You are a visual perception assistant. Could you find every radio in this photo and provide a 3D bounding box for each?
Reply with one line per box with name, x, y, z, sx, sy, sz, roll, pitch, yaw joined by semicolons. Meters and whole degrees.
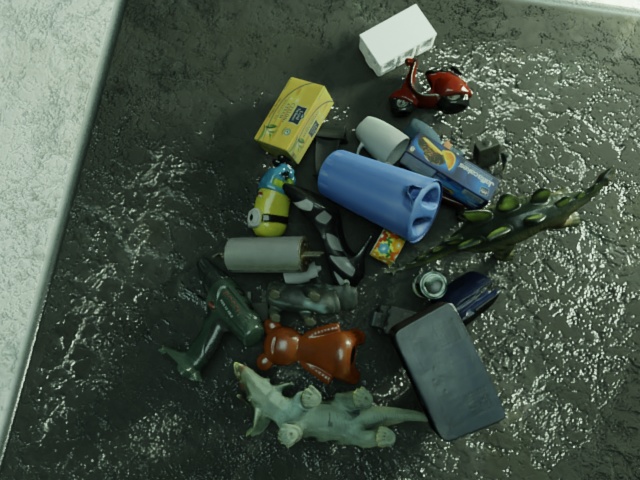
radio;0.229;0.240;0.989;0.131;0.073;0.229;-25;84;-4

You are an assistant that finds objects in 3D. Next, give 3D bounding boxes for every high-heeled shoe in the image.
high-heeled shoe;-0.002;-0.003;1.137;0.249;0.086;0.145;34;106;2

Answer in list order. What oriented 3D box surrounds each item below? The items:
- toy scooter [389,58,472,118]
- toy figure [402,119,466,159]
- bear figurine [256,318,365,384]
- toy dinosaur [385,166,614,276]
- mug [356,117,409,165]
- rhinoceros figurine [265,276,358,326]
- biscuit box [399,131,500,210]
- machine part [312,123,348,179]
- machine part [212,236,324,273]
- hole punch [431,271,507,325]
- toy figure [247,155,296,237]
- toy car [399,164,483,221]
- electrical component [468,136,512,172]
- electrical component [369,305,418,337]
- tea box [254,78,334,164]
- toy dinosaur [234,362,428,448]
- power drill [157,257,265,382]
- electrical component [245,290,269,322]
toy scooter;0.246;-0.350;1.209;0.184;0.075;0.135;-4;78;5
toy figure;0.256;-0.208;1.190;0.154;0.058;0.064;38;89;3
bear figurine;-0.020;0.226;1.099;0.196;0.132;0.120;2;78;20
toy dinosaur;0.355;-0.024;1.082;0.471;0.198;0.105;-32;66;28
mug;0.124;-0.213;1.188;0.109;0.080;0.107;-46;71;0
rhinoceros figurine;-0.018;0.121;1.095;0.190;0.112;0.073;0;105;5
biscuit box;0.270;-0.143;1.126;0.203;0.059;0.063;33;71;4
machine part;0.018;-0.198;1.203;0.084;0.039;0.139;10;78;-2
machine part;-0.110;0.031;1.123;0.243;0.079;0.079;-2;79;17
hole punch;0.297;0.118;1.101;0.142;0.115;0.092;-33;72;-5
toy figure;-0.097;-0.089;1.164;0.089;0.082;0.180;20;77;4
toy car;0.260;-0.109;1.172;0.202;0.053;0.089;21;74;1
electrical component;0.372;-0.180;1.178;0.102;0.078;0.045;-16;55;-7
electrical component;0.168;0.173;1.089;0.134;0.115;0.058;13;77;3
tea box;-0.056;-0.264;1.188;0.098;0.068;0.169;22;78;29
toy dinosaur;0.016;0.344;1.050;0.405;0.192;0.131;15;73;-13
power drill;-0.236;0.171;1.112;0.232;0.085;0.207;37;80;28
electrical component;-0.136;0.155;1.147;0.063;0.021;0.094;-2;79;1
